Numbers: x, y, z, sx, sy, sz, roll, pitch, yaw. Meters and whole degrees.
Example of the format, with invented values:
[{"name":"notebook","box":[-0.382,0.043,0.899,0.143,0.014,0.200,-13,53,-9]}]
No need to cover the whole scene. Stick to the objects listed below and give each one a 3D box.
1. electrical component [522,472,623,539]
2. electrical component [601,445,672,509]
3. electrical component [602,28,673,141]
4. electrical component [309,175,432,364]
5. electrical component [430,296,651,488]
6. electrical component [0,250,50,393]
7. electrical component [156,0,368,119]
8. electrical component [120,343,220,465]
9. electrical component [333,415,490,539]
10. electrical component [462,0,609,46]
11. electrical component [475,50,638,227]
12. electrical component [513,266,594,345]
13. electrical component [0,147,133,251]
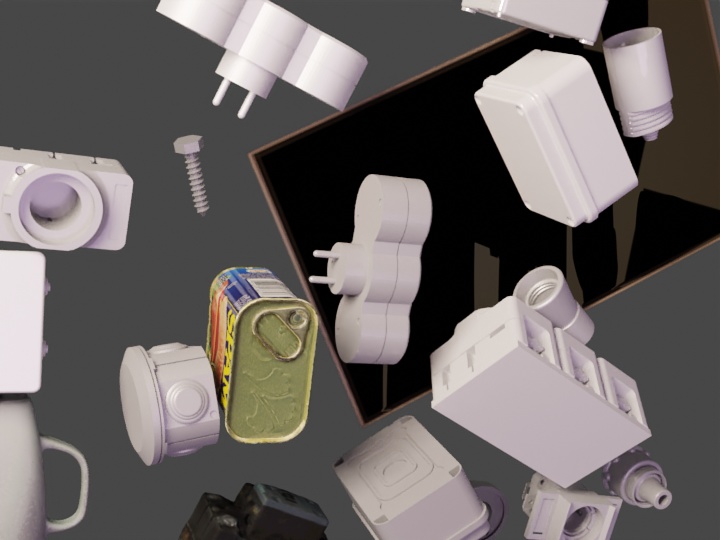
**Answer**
[{"name":"electrical component","box":[0.170,0.198,0.890,0.081,0.064,0.042,11,103,-23]},{"name":"electrical component","box":[0.239,0.180,0.911,0.048,0.062,0.048,-6,109,-19]},{"name":"electrical component","box":[0.212,-0.136,0.809,0.043,0.043,0.081,-24,114,-13]},{"name":"electrical component","box":[0.000,0.000,0.766,0.074,0.052,0.138,4,105,-22]},{"name":"electrical component","box":[0.138,0.094,0.831,0.150,0.061,0.089,33,124,-26]},{"name":"electrical component","box":[-0.246,0.030,0.675,0.100,0.048,0.099,2,93,-22]},{"name":"electrical component","box":[-0.069,-0.135,0.696,0.138,0.052,0.073,25,97,-26]},{"name":"electrical component","box":[-0.131,0.089,0.731,0.051,0.080,0.080,-9,110,-24]},{"name":"electrical component","box":[0.037,0.168,0.802,0.078,0.113,0.057,-32,112,-9]},{"name":"electrical component","box":[0.130,-0.197,0.748,0.096,0.062,0.061,11,103,-23]},{"name":"electrical component","box":[0.140,-0.094,0.776,0.057,0.078,0.113,-35,116,-11]},{"name":"electrical component","box":[0.155,0.033,0.844,0.044,0.044,0.065,-45,122,-3]},{"name":"electrical component","box":[-0.193,-0.044,0.676,0.089,0.056,0.050,5,105,-22]}]
